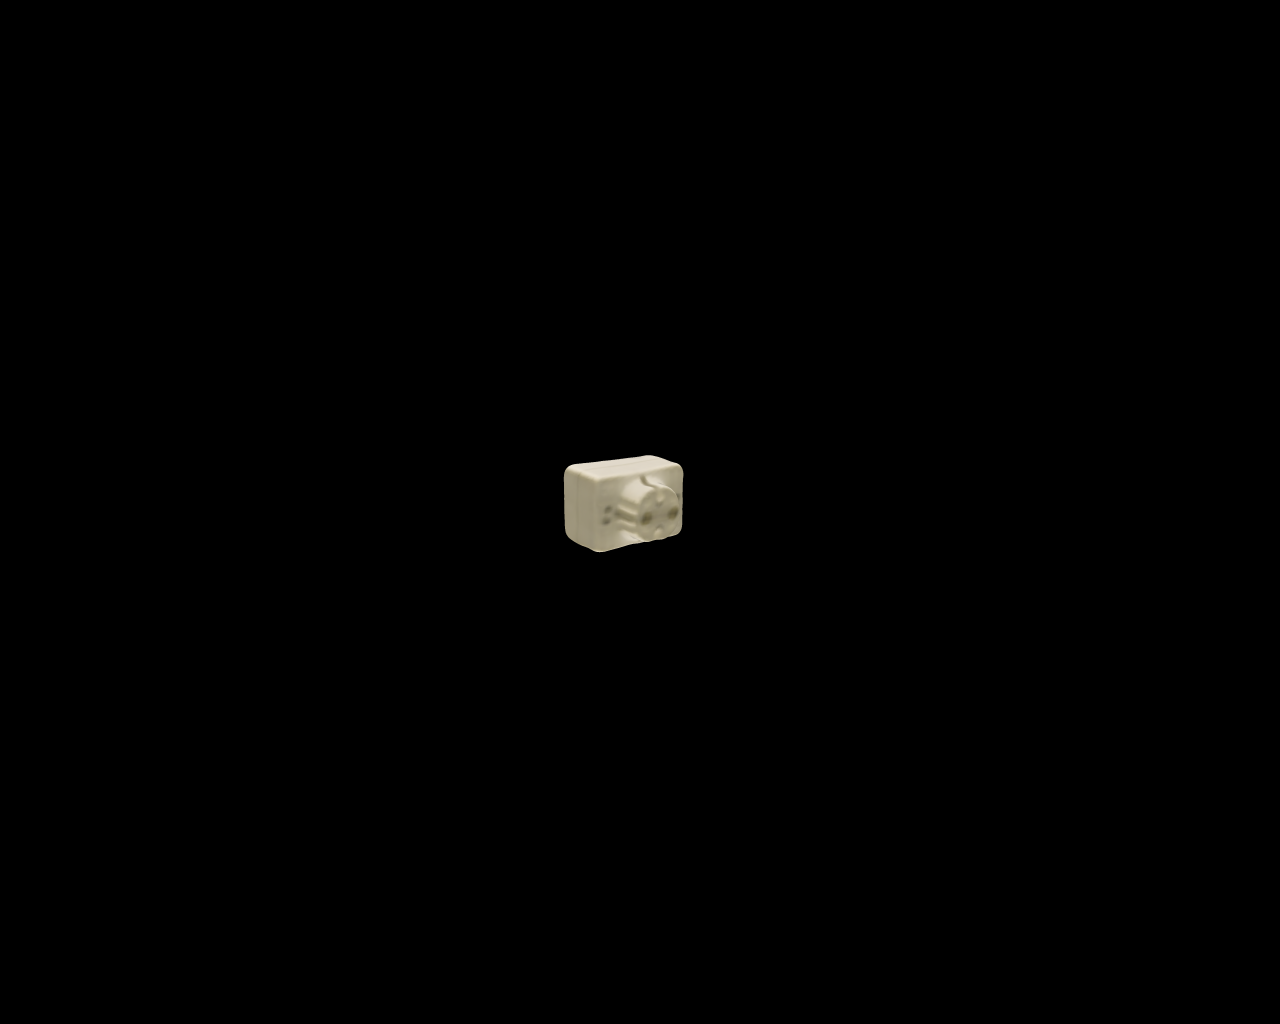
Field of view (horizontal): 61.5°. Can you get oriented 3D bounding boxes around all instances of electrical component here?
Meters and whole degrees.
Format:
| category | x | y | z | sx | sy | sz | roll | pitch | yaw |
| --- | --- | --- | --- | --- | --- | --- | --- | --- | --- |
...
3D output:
| category | x | y | z | sx | sy | sz | roll | pitch | yaw |
| --- | --- | --- | --- | --- | --- | --- | --- | --- | --- |
| electrical component | 0.001 | -0.003 | 0.650 | 0.066 | 0.047 | 0.077 | -10 | 18 | -33 |
